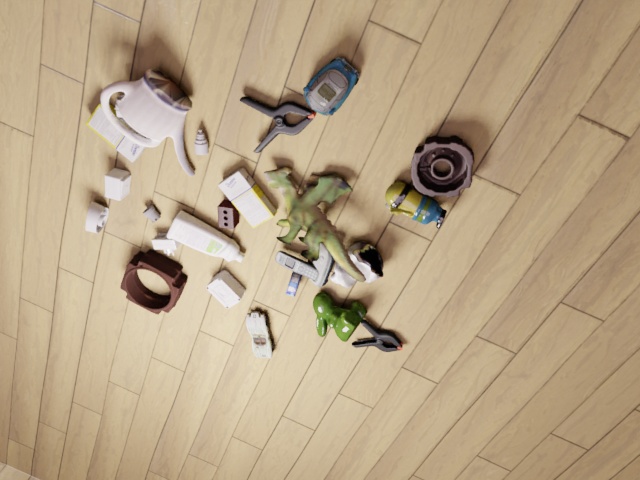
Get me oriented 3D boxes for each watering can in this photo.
[{"bbox_3d":[-0.450,-0.343,1.484,0.221,0.106,0.344,-39,-59,24],"label":"watering can"}]

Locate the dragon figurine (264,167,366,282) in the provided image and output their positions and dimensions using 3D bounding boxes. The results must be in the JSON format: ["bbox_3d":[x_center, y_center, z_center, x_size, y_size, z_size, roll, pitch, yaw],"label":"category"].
[{"bbox_3d":[0.005,-0.075,1.493,0.411,0.240,0.123,30,15,7],"label":"dragon figurine"}]

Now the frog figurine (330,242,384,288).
[{"bbox_3d":[0.112,0.085,1.583,0.136,0.126,0.157,28,-41,-20],"label":"frog figurine"}]
